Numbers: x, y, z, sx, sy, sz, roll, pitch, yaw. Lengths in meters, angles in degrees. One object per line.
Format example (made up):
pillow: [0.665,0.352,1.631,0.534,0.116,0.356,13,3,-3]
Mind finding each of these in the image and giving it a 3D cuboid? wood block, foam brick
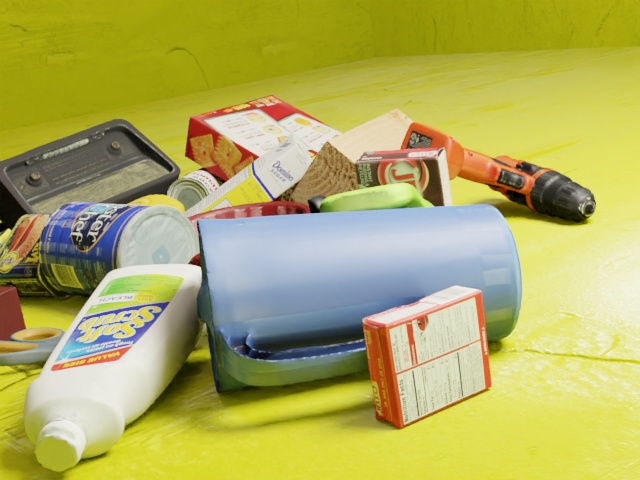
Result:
wood block: [0.063,-0.081,1.287,0.091,0.090,0.205,39,30,10]
foam brick: [-0.322,0.079,0.998,0.051,0.053,0.078,-2,14,26]

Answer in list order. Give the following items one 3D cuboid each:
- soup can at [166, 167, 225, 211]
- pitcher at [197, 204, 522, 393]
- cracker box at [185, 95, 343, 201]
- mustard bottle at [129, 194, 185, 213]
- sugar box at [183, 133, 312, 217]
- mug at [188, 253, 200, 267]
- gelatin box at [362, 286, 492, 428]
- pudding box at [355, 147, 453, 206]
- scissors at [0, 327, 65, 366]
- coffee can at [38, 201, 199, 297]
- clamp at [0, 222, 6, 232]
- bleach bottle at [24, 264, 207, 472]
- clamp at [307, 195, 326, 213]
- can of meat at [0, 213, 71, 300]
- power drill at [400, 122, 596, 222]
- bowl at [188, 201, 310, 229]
soup can: [-0.159,-0.063,1.455,0.069,0.068,0.102,-3,14,20]
pitcher: [0.028,0.043,0.817,0.242,0.149,0.145,-7,-20,-8]
cracker box: [-0.051,-0.113,1.446,0.214,0.072,0.163,32,36,30]
mustard bottle: [-0.260,-0.006,1.304,0.096,0.058,0.191,4,18,39]
sugar box: [-0.088,-0.057,1.289,0.176,0.048,0.093,-34,14,5]
mug: [-0.060,0.032,0.943,0.081,0.093,0.117,-26,-10,-39]
gelatin box: [0.074,0.079,0.733,0.089,0.073,0.030,-17,15,-31]
pudding box: [0.092,-0.039,1.117,0.090,0.113,0.039,-1,26,24]
scissors: [-0.211,0.096,0.947,0.202,0.016,0.096,-1,11,11]
coffee can: [-0.207,0.013,1.098,0.141,0.103,0.102,4,18,42]
clamp: [-0.486,0.002,1.414,0.164,0.036,0.210,-10,6,-3]
bleach bottle: [-0.151,0.094,0.806,0.102,0.068,0.250,-1,20,6]
clamp: [-0.007,0.001,1.120,0.120,0.039,0.171,-42,-15,17]
can of meat: [-0.303,0.016,1.175,0.084,0.057,0.102,-2,49,33]
power drill: [0.195,-0.073,1.198,0.187,0.057,0.185,16,7,-28]
bowl: [-0.085,0.003,1.171,0.162,0.055,0.162,-8,13,2]
